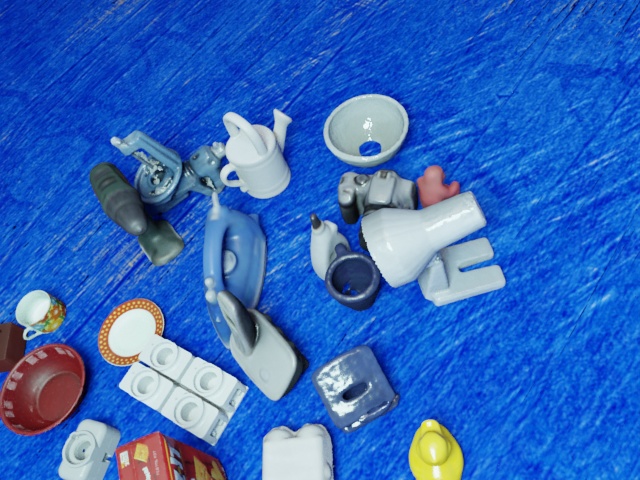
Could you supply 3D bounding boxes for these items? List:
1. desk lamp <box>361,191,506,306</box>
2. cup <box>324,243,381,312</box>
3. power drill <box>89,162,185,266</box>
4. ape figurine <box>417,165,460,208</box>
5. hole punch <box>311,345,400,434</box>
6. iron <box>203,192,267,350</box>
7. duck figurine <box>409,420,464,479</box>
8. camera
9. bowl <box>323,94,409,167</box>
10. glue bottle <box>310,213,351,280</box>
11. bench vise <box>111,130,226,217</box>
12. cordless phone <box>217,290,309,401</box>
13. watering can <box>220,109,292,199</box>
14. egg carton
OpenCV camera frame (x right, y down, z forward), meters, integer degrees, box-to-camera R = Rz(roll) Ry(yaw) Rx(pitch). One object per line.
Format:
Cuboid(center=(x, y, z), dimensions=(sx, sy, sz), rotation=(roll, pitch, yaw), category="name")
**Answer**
Cuboid(center=(0.180, 0.012, 0.897), dimensions=(0.203, 0.214, 0.118), rotation=(-17, 57, 4), category="desk lamp")
Cuboid(center=(0.056, 0.070, 0.965), dimensions=(0.091, 0.095, 0.117), rotation=(-24, 57, 0), category="cup")
Cuboid(center=(-0.338, -0.041, 1.064), dimensions=(0.076, 0.209, 0.229), rotation=(-39, 58, -10), category="power drill")
Cuboid(center=(0.207, -0.098, 1.028), dimensions=(0.077, 0.092, 0.076), rotation=(31, 72, 28), category="ape figurine")
Cuboid(center=(0.055, 0.228, 0.874), dimensions=(0.108, 0.091, 0.101), rotation=(-29, 57, -3), category="hole punch")
Cuboid(center=(-0.170, 0.048, 1.009), dimensions=(0.118, 0.142, 0.258), rotation=(-7, 59, 10), category="iron")
Cuboid(center=(0.161, 0.304, 0.805), dimensions=(0.077, 0.086, 0.104), rotation=(-9, 58, 9), category="duck figurine")
Cuboid(center=(0.094, -0.052, 1.024), dimensions=(0.143, 0.101, 0.137), rotation=(6, 62, 18), category="camera")
Cuboid(center=(0.095, -0.202, 1.129), dimensions=(0.167, 0.075, 0.167), rotation=(-6, 59, 11), category="bowl")
Cuboid(center=(0.009, 0.003, 0.970), dimensions=(0.037, 0.173, 0.078), rotation=(25, 69, 26), category="glue bottle")
Cuboid(center=(-0.294, -0.158, 1.115), dimensions=(0.207, 0.220, 0.121), rotation=(-40, 58, -10), category="bench vise")
Cuboid(center=(-0.100, 0.161, 0.898), dimensions=(0.094, 0.185, 0.147), rotation=(-44, 59, -13), category="cordless phone")
Cuboid(center=(-0.125, -0.179, 1.100), dimensions=(0.100, 0.194, 0.173), rotation=(15, 65, 22), category="watering can")
Cuboid(center=(-0.032, 0.348, 0.838), dimensions=(0.107, 0.069, 0.150), rotation=(-10, 58, 9), category="egg carton")
